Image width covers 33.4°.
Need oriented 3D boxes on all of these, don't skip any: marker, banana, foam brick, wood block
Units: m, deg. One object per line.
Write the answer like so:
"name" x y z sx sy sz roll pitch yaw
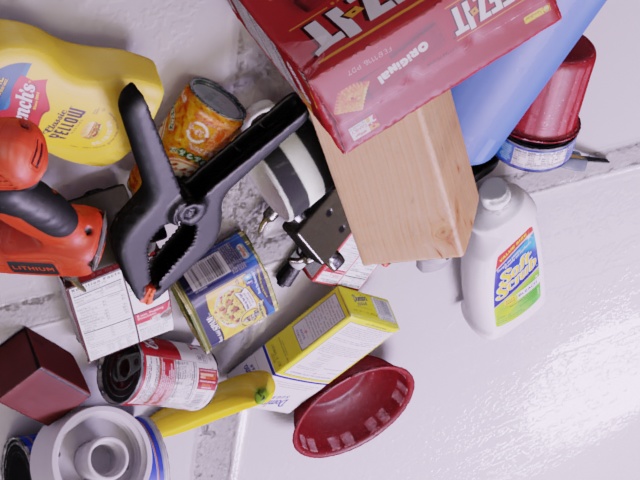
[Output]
"marker" -0.007 0.001 1.052 0.020 0.020 0.121 12 124 -44
"banana" -0.109 0.169 1.108 0.198 0.037 0.069 -25 170 39
"foam brick" -0.258 0.125 0.972 0.051 0.053 0.078 -37 142 4
"wood block" 0.056 -0.091 0.846 0.091 0.090 0.206 -6 124 23

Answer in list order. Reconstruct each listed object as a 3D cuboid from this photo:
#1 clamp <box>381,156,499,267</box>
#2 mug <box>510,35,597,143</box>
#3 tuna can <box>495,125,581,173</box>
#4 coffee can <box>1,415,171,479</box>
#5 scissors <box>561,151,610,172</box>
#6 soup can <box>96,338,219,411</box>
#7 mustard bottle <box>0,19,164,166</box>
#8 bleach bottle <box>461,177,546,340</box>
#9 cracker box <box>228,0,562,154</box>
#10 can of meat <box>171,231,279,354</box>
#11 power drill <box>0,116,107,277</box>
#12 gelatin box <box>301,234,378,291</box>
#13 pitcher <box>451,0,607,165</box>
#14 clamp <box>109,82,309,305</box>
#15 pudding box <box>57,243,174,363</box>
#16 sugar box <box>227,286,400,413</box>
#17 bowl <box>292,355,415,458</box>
"clamp" 0.103 -0.054 1.040 0.171 0.039 0.120 -49 137 -10
"mug" 0.213 -0.155 0.998 0.117 0.093 0.081 -44 152 -44
"tuna can" 0.207 -0.106 1.040 0.086 0.086 0.034 -19 142 -19
"coffee can" -0.236 0.238 1.074 0.140 0.103 0.103 -4 134 -34
"scissors" 0.274 -0.083 1.123 0.201 0.096 0.016 3 104 -36
"soup can" -0.157 0.131 1.043 0.102 0.068 0.069 16 121 -47
"mustard bottle" -0.211 -0.106 0.741 0.191 0.058 0.096 10 139 -43
"bleach bottle" 0.194 0.015 1.169 0.102 0.068 0.250 -33 148 -6
"cracker box" 0.032 -0.174 0.718 0.164 0.214 0.072 -33 131 -1
"can of meat" -0.092 0.049 1.010 0.084 0.057 0.102 -29 144 -11
"power drill" -0.249 -0.030 0.757 0.185 0.057 0.187 3 160 16
"gelatin box" 0.033 0.007 1.081 0.073 0.030 0.089 13 122 -47
"pitcher" 0.142 -0.186 0.878 0.144 0.149 0.243 -27 153 -48
"clamp" -0.099 -0.036 0.830 0.164 0.036 0.210 -9 136 -35
"pudding box" -0.182 0.051 0.959 0.090 0.039 0.113 -20 139 -16
"sugar box" -0.009 0.120 1.143 0.176 0.048 0.093 -37 146 26
"bowl" 0.029 0.185 1.257 0.162 0.055 0.162 -21 142 -18
